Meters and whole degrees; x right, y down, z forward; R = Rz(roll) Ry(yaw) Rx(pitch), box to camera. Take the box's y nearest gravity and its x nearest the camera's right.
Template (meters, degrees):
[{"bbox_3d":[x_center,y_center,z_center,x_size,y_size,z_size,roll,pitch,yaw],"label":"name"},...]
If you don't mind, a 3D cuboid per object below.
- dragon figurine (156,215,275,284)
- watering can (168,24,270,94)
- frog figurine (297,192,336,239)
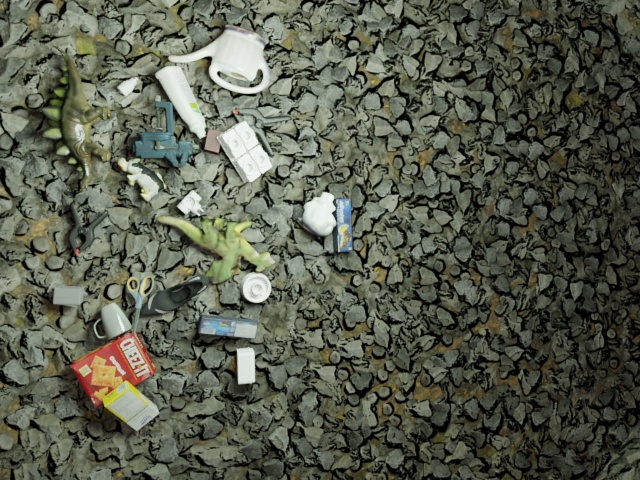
[{"bbox_3d":[-0.360,0.038,1.790,0.410,0.123,0.241,4,97,-7],"label":"dragon figurine"},{"bbox_3d":[-0.330,-0.648,1.795,0.346,0.104,0.225,19,84,-15],"label":"watering can"},{"bbox_3d":[0.006,-0.095,1.881,0.138,0.122,0.159,39,92,6],"label":"frog figurine"}]
